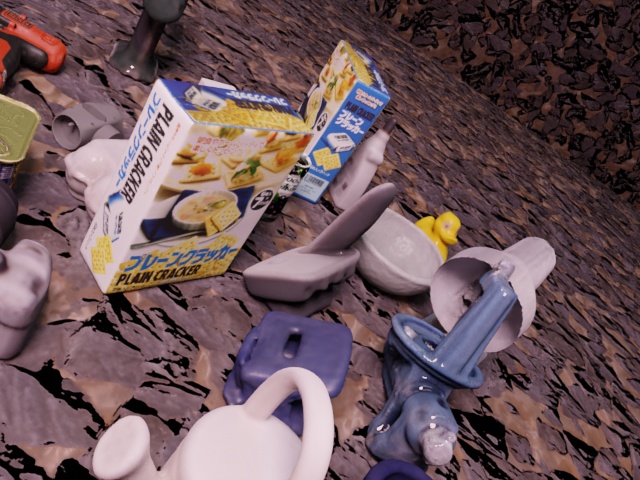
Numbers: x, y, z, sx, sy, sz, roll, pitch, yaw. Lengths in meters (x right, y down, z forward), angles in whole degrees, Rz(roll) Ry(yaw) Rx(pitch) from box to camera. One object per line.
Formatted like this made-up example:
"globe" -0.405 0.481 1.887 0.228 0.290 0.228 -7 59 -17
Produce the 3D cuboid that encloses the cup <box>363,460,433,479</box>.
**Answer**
"cup" 0.048 0.251 0.463 0.091 0.095 0.118 38 30 1

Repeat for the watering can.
"watering can" -0.057 0.161 0.377 0.173 0.194 0.100 6 42 -42

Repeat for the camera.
"camera" -0.280 0.001 0.460 0.143 0.100 0.136 26 31 -19

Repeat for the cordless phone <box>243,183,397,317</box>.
"cordless phone" 0.006 0.002 0.676 0.094 0.185 0.148 43 30 11

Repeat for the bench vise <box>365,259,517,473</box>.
"bench vise" 0.144 0.134 0.604 0.122 0.219 0.207 21 33 -25

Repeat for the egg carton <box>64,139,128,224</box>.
"egg carton" -0.207 -0.062 0.657 0.107 0.069 0.151 49 32 20

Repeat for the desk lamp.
"desk lamp" 0.204 0.087 0.740 0.117 0.213 0.204 47 31 18

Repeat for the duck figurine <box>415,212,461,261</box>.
"duck figurine" 0.212 -0.014 1.018 0.078 0.086 0.104 22 33 -25

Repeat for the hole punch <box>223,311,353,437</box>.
"hole punch" -0.029 0.121 0.568 0.101 0.091 0.108 32 30 -8

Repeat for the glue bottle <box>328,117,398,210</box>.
"glue bottle" 0.075 -0.133 0.952 0.037 0.173 0.078 17 35 -30

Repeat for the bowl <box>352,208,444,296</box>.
"bowl" 0.103 0.027 0.856 0.168 0.074 0.167 27 31 -17

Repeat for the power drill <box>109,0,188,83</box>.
"power drill" -0.253 -0.364 0.892 0.076 0.208 0.229 21 33 -26
